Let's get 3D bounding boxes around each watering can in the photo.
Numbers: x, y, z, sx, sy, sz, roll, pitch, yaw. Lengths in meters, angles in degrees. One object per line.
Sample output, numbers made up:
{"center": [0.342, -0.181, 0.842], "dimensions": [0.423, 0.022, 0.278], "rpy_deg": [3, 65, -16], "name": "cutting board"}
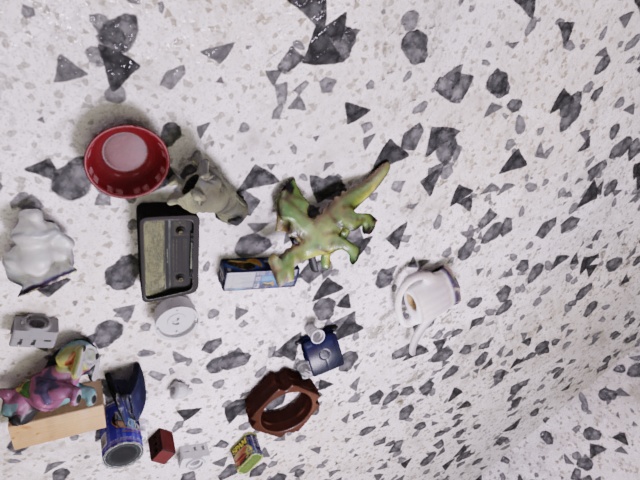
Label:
{"center": [0.346, 0.218, 1.657], "dimensions": [0.225, 0.106, 0.340], "rpy_deg": [-25, 129, -12], "name": "watering can"}

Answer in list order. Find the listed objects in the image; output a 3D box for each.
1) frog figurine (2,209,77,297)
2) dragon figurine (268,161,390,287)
{"center": [-0.578, 0.018, 1.049], "dimensions": [0.137, 0.123, 0.159], "rpy_deg": [-22, 94, -2], "name": "frog figurine"}
{"center": [0.004, -0.064, 1.278], "dimensions": [0.240, 0.122, 0.413], "rpy_deg": [29, 82, -28], "name": "dragon figurine"}
